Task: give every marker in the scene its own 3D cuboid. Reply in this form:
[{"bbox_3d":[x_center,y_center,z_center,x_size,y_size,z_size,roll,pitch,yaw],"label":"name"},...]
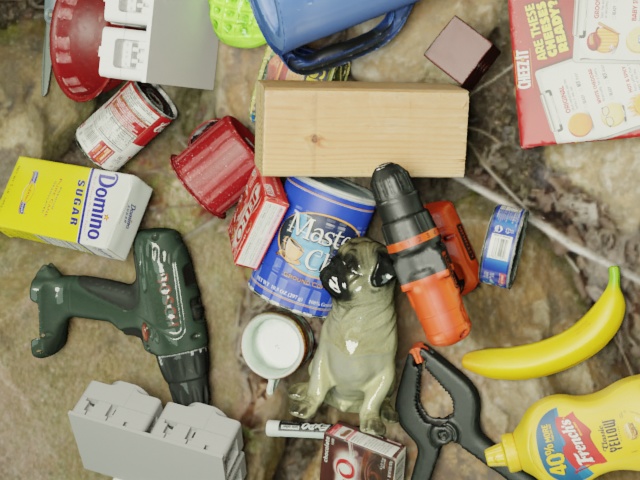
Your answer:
[{"bbox_3d":[-0.002,0.219,1.220,0.121,0.020,0.020,1,96,15],"label":"marker"}]

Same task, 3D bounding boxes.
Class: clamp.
[{"bbox_3d":[0.131,0.218,1.174,0.165,0.036,0.210,-26,92,16],"label":"clamp"}]

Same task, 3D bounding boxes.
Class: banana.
[{"bbox_3d":[0.248,0.106,1.133,0.198,0.037,0.070,-33,69,15],"label":"banana"}]

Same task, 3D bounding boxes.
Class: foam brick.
[{"bbox_3d":[0.149,-0.194,1.108,0.051,0.078,0.053,41,104,10],"label":"foam brick"}]

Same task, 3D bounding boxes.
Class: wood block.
[{"bbox_3d":[0.040,-0.115,1.097,0.206,0.090,0.091,0,104,-8],"label":"wood block"}]

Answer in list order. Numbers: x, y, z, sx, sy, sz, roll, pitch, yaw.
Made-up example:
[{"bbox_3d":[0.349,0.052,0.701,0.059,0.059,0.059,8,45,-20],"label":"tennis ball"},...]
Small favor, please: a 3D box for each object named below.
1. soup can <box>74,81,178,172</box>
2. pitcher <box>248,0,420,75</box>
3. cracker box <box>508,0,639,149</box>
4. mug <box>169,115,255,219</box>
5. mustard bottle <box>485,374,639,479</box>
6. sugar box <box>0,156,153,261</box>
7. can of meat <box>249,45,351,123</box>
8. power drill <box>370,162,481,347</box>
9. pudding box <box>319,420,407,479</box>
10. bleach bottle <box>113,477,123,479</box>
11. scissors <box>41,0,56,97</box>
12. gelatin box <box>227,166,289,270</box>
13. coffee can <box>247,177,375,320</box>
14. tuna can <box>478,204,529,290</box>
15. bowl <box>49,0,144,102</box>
[{"bbox_3d":[-0.222,-0.133,1.222,0.102,0.068,0.068,-39,85,16],"label":"soup can"},{"bbox_3d":[0.047,-0.274,1.072,0.242,0.149,0.145,-20,84,-11],"label":"pitcher"},{"bbox_3d":[0.304,-0.183,1.069,0.214,0.072,0.164,-5,93,17],"label":"cracker box"},{"bbox_3d":[-0.111,-0.092,1.192,0.081,0.093,0.117,-39,48,10],"label":"mug"},{"bbox_3d":[0.267,0.206,1.112,0.192,0.058,0.096,-15,91,9],"label":"mustard bottle"},{"bbox_3d":[-0.286,-0.038,1.226,0.176,0.048,0.093,9,72,29],"label":"sugar box"},{"bbox_3d":[-0.024,-0.164,1.170,0.084,0.057,0.102,21,101,15],"label":"can of meat"},{"bbox_3d":[0.109,0.006,1.081,0.057,0.187,0.184,-19,92,17],"label":"power drill"},{"bbox_3d":[0.046,0.267,1.182,0.090,0.039,0.113,16,112,26],"label":"pudding box"},{"bbox_3d":[-0.122,0.337,1.244,0.251,0.068,0.102,9,98,12],"label":"bleach bottle"},{"bbox_3d":[-0.298,-0.275,1.256,0.096,0.016,0.202,-5,94,16],"label":"scissors"},{"bbox_3d":[-0.068,-0.025,1.137,0.030,0.073,0.089,16,118,-21],"label":"gelatin box"},{"bbox_3d":[-0.008,0.001,1.157,0.103,0.102,0.140,23,101,12],"label":"coffee can"},{"bbox_3d":[0.191,0.007,1.111,0.034,0.086,0.086,13,99,15],"label":"tuna can"},{"bbox_3d":[-0.242,-0.233,1.203,0.162,0.055,0.162,-2,87,48],"label":"bowl"}]
